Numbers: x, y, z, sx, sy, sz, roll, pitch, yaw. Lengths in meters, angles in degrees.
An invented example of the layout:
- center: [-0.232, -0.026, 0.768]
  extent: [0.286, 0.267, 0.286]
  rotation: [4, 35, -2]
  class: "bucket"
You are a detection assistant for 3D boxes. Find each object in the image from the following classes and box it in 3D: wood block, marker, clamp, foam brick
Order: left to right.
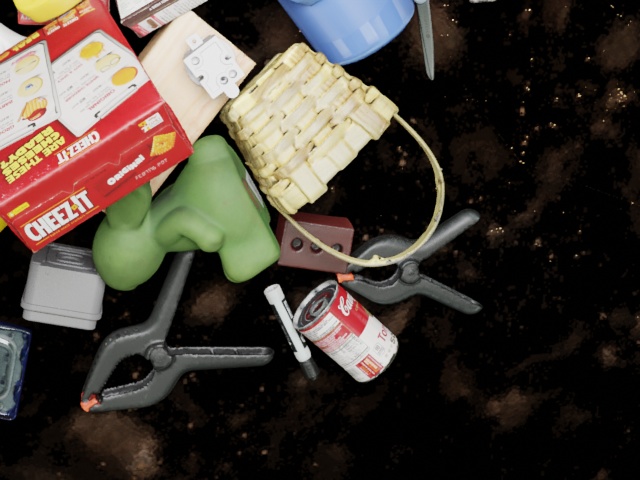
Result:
- center: [-0.165, -0.127, 1.065]
  extent: [0.090, 0.091, 0.206]
  rotation: [37, 96, -17]
  class: "wood block"
- center: [-0.175, 0.110, 1.156]
  extent: [0.210, 0.036, 0.164]
  rotation: [-28, 108, -2]
  class: "clamp"
- center: [-0.030, 0.105, 1.191]
  extent: [0.020, 0.020, 0.121]
  rotation: [-25, 108, -3]
  class: "marker"
- center: [-0.008, 0.001, 1.150]
  extent: [0.078, 0.051, 0.053]
  rotation: [7, 104, -13]
  class: "foam brick"
- center: [0.105, 0.040, 1.187]
  extent: [0.171, 0.039, 0.120]
  rotation: [-13, 99, -1]
  class: "clamp"

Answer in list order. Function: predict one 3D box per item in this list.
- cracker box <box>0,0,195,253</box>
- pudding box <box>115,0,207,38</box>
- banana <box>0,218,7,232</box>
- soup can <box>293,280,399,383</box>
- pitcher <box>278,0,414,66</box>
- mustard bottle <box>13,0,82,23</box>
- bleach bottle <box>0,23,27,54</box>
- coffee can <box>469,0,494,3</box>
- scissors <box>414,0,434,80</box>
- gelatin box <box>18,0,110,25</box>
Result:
- center: [-0.223, -0.108, 0.943]
  extent: [0.164, 0.214, 0.072]
  rotation: [-33, 135, -2]
  class: "cracker box"
- center: [-0.154, -0.261, 1.006]
  extent: [0.090, 0.039, 0.113]
  rotation: [-25, 65, 20]
  class: "pudding box"
- center: [-0.315, -0.050, 1.071]
  extent: [0.037, 0.069, 0.198]
  rotation: [44, 108, 4]
  class: "banana"
- center: [0.029, 0.102, 1.175]
  extent: [0.102, 0.068, 0.068]
  rotation: [43, 94, -18]
  class: "soup can"
- center: [-0.015, -0.286, 1.020]
  extent: [0.149, 0.145, 0.242]
  rotation: [-41, 114, -12]
  class: "pitcher"
- center: [-0.195, -0.276, 0.967]
  extent: [0.192, 0.058, 0.096]
  rotation: [-20, 72, 14]
  class: "mustard bottle"
- center: [-0.353, -0.186, 1.030]
  extent: [0.250, 0.068, 0.102]
  rotation: [8, 104, -15]
  class: "bleach bottle"
- center: [0.182, -0.321, 1.069]
  extent: [0.102, 0.103, 0.140]
  rotation: [-19, 108, -5]
  class: "coffee can"
- center: [0.089, -0.268, 1.107]
  extent: [0.096, 0.016, 0.202]
  rotation: [22, 130, 21]
  class: "scissors"
- center: [-0.251, -0.248, 1.047]
  extent: [0.089, 0.030, 0.073]
  rotation: [0, 105, -10]
  class: "gelatin box"
